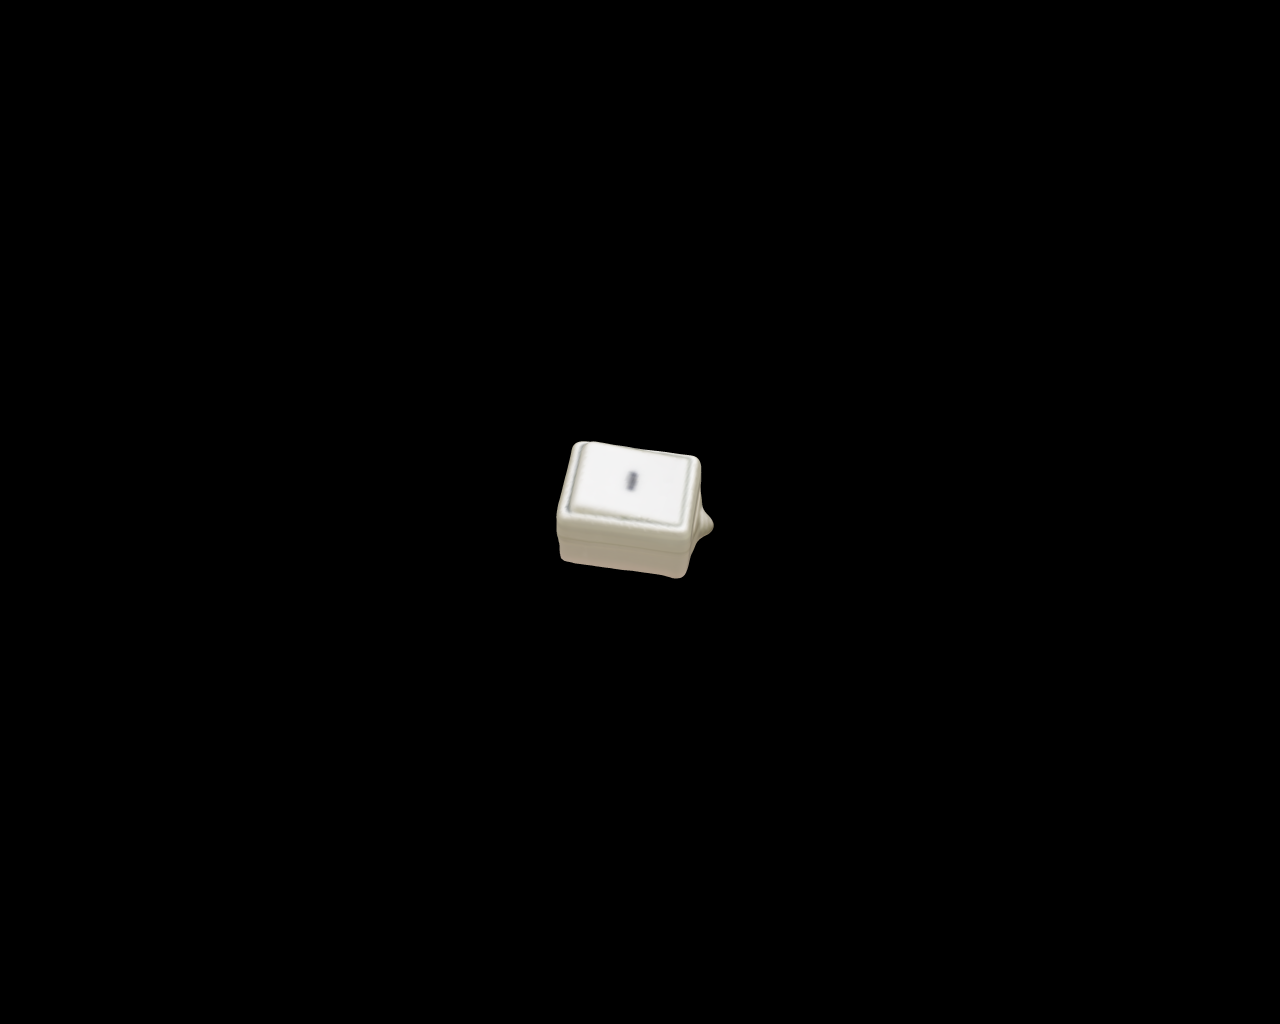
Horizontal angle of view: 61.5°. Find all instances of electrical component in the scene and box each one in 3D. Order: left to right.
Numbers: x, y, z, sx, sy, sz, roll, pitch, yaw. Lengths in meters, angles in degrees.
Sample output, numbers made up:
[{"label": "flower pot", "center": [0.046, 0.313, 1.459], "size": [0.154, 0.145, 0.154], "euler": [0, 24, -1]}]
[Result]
[{"label": "electrical component", "center": [0.001, -0.003, 0.650], "size": [0.096, 0.062, 0.061], "euler": [8, -33, 5]}]
